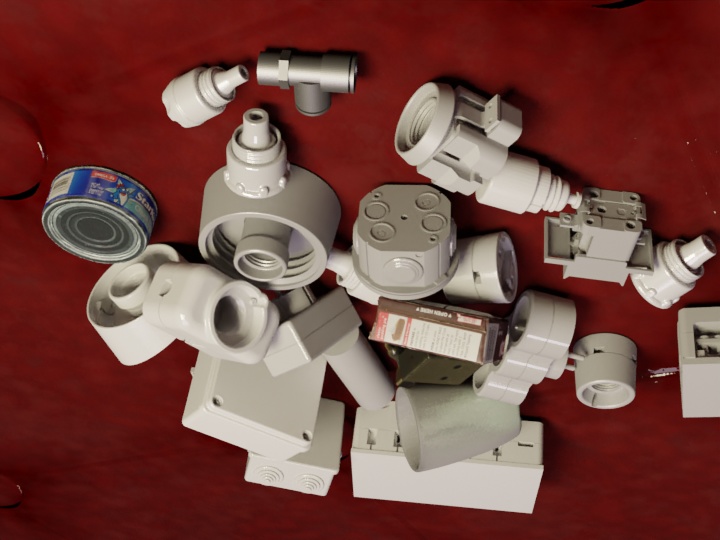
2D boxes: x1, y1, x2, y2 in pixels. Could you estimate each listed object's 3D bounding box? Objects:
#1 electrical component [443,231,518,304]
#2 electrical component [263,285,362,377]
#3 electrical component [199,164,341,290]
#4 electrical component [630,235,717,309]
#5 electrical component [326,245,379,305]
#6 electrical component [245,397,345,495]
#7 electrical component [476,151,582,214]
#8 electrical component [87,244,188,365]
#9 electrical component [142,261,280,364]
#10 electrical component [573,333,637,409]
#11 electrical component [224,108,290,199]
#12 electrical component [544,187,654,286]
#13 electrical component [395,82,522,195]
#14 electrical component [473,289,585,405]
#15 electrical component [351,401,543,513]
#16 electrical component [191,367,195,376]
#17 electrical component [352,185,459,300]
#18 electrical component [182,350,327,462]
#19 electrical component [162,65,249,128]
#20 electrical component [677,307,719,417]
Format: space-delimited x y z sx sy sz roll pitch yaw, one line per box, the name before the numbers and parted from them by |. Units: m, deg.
electrical component | 0.092 0.000 0.836 0.047 0.055 0.055 -6 143 24
electrical component | -0.052 0.035 0.903 0.047 0.083 0.075 -25 95 38
electrical component | -0.072 -0.027 0.823 0.108 0.060 0.108 5 145 4
electrical component | 0.239 -0.003 0.812 0.048 0.048 0.062 28 133 -26
electrical component | 0.000 0.000 0.862 0.062 0.043 0.043 23 142 -18
electrical component | -0.065 0.171 1.069 0.100 0.099 0.048 12 132 -7
electrical component | 0.118 -0.059 0.758 0.078 0.040 0.040 15 144 -9
electrical component | -0.175 0.029 0.892 0.099 0.099 0.064 -12 134 25
electrical component | -0.112 0.034 0.841 0.059 0.053 0.095 5 159 46
electrical component | 0.215 0.090 0.943 0.055 0.047 0.055 5 145 4
electrical component | -0.073 -0.085 0.757 0.048 0.048 0.062 7 138 1
electrical component | 0.179 -0.026 0.793 0.081 0.042 0.063 7 143 0
electrical component | 0.061 -0.089 0.713 0.057 0.058 0.078 22 143 -24
electrical component | 0.155 0.072 0.926 0.074 0.052 0.138 14 144 -9
electrical component | 0.088 0.190 1.098 0.186 0.060 0.105 4 145 5
electrical component | -0.122 0.119 1.035 0.081 0.063 0.042 1 145 9
electrical component | 0.033 -0.022 0.795 0.080 0.080 0.051 3 139 7
electrical component | -0.092 0.102 0.967 0.109 0.108 0.056 25 144 -23
electrical component | -0.101 -0.120 0.719 0.061 0.035 0.035 -20 136 31
electrical component | 0.340 0.071 0.881 0.150 0.061 0.089 -3 143 15
